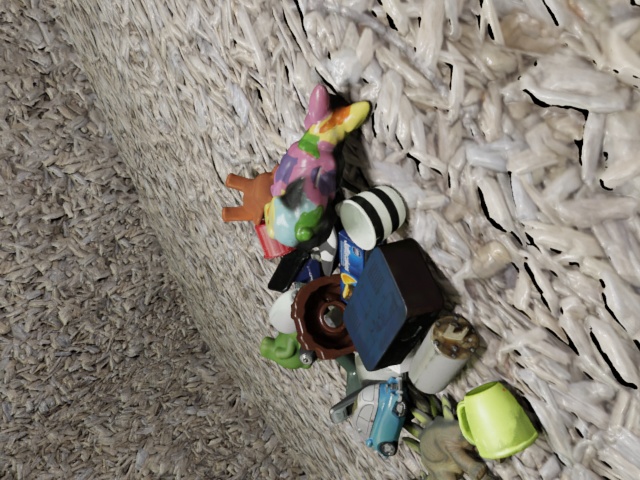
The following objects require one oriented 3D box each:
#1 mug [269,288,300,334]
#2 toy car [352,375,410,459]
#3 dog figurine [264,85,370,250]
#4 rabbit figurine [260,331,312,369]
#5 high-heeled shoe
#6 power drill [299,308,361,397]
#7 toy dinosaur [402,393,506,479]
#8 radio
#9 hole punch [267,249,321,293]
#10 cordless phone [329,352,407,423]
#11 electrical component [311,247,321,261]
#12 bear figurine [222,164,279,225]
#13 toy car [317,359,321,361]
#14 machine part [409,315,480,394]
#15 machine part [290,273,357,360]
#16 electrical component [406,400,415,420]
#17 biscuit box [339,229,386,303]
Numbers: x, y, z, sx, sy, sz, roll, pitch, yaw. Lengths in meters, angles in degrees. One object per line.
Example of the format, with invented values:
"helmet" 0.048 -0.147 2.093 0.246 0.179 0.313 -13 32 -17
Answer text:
"mug" -0.045 0.146 1.159 0.107 0.109 0.081 123 138 -56
"toy car" 0.115 0.343 1.063 0.109 0.103 0.161 -72 -8 -65
"dog figurine" -0.003 -0.116 0.810 0.192 0.108 0.219 -87 17 -50
"rabbit figurine" -0.061 0.239 1.304 0.159 0.121 0.170 39 139 26
"high-heeled shoe" -0.007 -0.046 0.994 0.145 0.086 0.248 29 129 16
"power drill" 0.033 0.262 1.209 0.207 0.086 0.232 47 -158 -15
"toy dinosaur" 0.249 0.421 1.061 0.199 0.105 0.470 51 148 38
"radio" 0.115 0.116 0.899 0.229 0.073 0.131 107 146 -50
"hole punch" -0.047 0.084 1.257 0.092 0.115 0.142 30 168 -22
"cordless phone" 0.088 0.294 1.118 0.089 0.184 0.146 41 152 46
"electrical component" -0.003 -0.003 1.116 0.078 0.045 0.102 46 154 25
"bear figurine" -0.145 -0.099 1.171 0.196 0.132 0.120 153 124 -79
"toy car" -0.034 0.232 1.436 0.202 0.073 0.056 53 153 16
"machine part" 0.203 0.195 0.897 0.079 0.079 0.243 48 155 25
"machine part" 0.025 0.155 1.090 0.179 0.179 0.056 59 160 1
"electrical component" 0.158 0.353 1.202 0.119 0.048 0.074 37 166 37
"biscuit box" 0.077 0.051 0.991 0.063 0.059 0.202 36 149 30
